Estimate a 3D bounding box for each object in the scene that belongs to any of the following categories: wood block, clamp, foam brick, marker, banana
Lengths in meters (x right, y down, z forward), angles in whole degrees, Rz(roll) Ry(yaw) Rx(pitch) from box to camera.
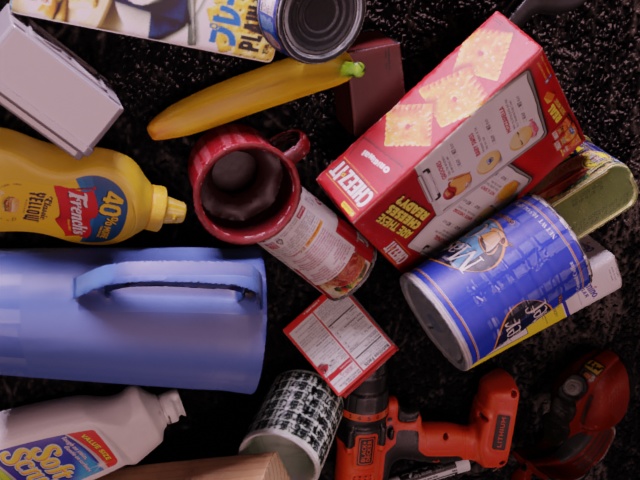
[{"bbox_3d":[-0.129,0.268,1.003,0.206,0.090,0.091,-11,119,23],"label":"wood block"},{"bbox_3d":[0.190,-0.225,0.961,0.171,0.039,0.120,-12,116,-11],"label":"clamp"},{"bbox_3d":[0.043,-0.140,0.948,0.053,0.051,0.078,-13,115,-13],"label":"foam brick"},{"bbox_3d":[0.104,0.258,1.157,0.121,0.020,0.020,-15,116,-9],"label":"marker"},{"bbox_3d":[-0.052,-0.129,0.913,0.198,0.069,0.037,-17,97,16],"label":"banana"}]

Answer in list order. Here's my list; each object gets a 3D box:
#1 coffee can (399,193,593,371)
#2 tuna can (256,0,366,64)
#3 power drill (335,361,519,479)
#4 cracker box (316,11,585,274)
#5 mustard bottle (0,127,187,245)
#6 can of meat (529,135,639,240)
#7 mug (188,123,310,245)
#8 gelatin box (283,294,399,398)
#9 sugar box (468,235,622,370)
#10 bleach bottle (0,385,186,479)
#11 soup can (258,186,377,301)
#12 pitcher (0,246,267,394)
[{"bbox_3d":[0.158,0.037,0.964,0.140,0.103,0.102,-33,118,-8],"label":"coffee can"},{"bbox_3d":[-0.006,-0.186,0.857,0.086,0.034,0.086,-16,122,-26],"label":"tuna can"},{"bbox_3d":[0.107,0.177,1.103,0.187,0.057,0.184,-1,116,-13],"label":"power drill"},{"bbox_3d":[0.121,-0.075,0.958,0.214,0.072,0.164,-42,145,5],"label":"cracker box"},{"bbox_3d":[-0.208,-0.039,0.912,0.191,0.058,0.096,9,131,-21],"label":"mustard bottle"},{"bbox_3d":[0.242,-0.047,1.028,0.102,0.084,0.057,-33,118,0],"label":"can of meat"},{"bbox_3d":[-0.061,-0.061,0.936,0.117,0.081,0.093,-36,118,1],"label":"mug"},{"bbox_3d":[0.020,0.096,1.030,0.073,0.030,0.089,-43,75,5],"label":"gelatin box"},{"bbox_3d":[0.198,0.053,1.053,0.176,0.093,0.048,-25,118,-4],"label":"sugar box"},{"bbox_3d":[-0.251,0.189,1.002,0.250,0.068,0.102,-19,118,-10],"label":"bleach bottle"},{"bbox_3d":[-0.006,0.001,0.986,0.102,0.068,0.068,38,98,-26],"label":"soup can"},{"bbox_3d":[-0.168,0.061,0.929,0.242,0.145,0.149,3,111,-14],"label":"pitcher"}]
